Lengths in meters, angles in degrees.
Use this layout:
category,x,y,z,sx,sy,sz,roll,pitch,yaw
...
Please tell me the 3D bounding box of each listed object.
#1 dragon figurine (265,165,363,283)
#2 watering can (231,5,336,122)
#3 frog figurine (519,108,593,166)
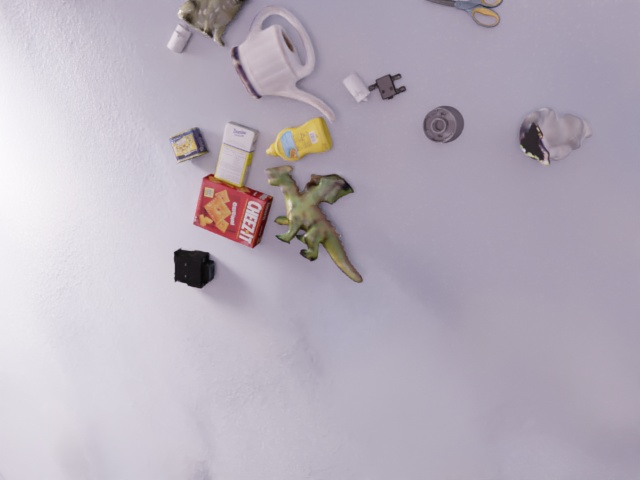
category,x,y,z,sx,sy,sz,roll,pitch,yaw
dragon figurine,0.005,-0.075,1.497,0.411,0.123,0.240,32,104,3
watering can,-0.107,-0.452,1.406,0.223,0.105,0.345,-20,100,22
frog figurine,0.586,-0.269,1.285,0.160,0.122,0.137,-28,90,-14
